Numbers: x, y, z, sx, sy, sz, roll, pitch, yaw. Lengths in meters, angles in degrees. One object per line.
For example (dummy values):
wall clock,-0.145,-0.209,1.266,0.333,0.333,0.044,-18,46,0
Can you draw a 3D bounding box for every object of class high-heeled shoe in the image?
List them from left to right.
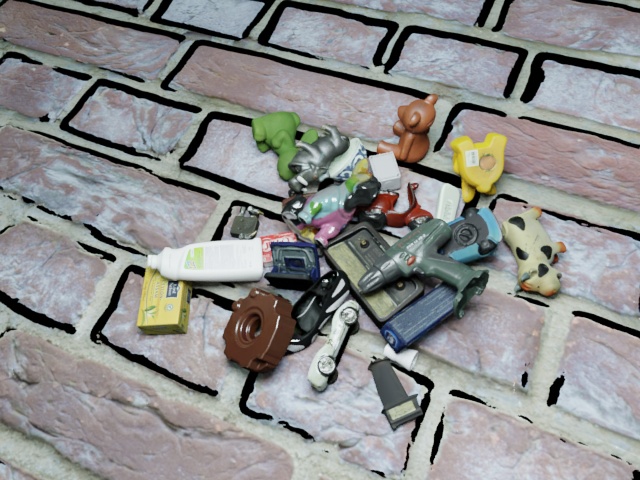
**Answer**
high-heeled shoe,-0.040,0.156,1.130,0.249,0.145,0.086,-34,61,-13

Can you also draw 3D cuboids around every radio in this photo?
radio,0.120,0.075,1.194,0.131,0.073,0.230,-33,63,-10

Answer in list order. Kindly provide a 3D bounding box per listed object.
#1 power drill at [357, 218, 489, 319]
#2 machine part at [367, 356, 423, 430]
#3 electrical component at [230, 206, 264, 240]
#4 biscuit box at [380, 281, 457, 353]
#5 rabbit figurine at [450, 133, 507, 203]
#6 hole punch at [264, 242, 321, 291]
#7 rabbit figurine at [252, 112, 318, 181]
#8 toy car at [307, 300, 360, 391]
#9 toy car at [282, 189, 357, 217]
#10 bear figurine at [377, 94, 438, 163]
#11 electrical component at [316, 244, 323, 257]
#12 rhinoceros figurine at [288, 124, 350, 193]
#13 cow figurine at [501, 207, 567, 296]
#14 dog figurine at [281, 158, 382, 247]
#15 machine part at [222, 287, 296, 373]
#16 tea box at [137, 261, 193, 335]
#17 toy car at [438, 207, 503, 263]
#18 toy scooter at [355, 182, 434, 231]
power drill,0.218,0.072,1.091,0.232,0.085,0.208,-43,48,-15
machine part,0.146,0.302,1.085,0.084,0.039,0.139,-29,63,1
electrical component,-0.179,-0.037,1.316,0.078,0.045,0.102,14,63,14
biscuit box,0.220,0.152,1.117,0.203,0.059,0.063,-29,69,-25
rabbit figurine,0.369,-0.176,1.270,0.122,0.173,0.162,-18,104,-1
hole punch,-0.057,0.062,1.202,0.142,0.115,0.092,0,67,10
rabbit figurine,-0.084,-0.237,1.398,0.159,0.121,0.170,-18,78,-10
toy car,0.033,0.218,1.126,0.056,0.073,0.202,19,65,17
toy car,0.005,-0.096,1.321,0.202,0.053,0.089,-4,63,5
bear figurine,0.214,-0.276,1.311,0.132,0.195,0.120,30,72,23
electrical component,-0.003,-0.004,1.286,0.063,0.021,0.094,11,64,14
rhinoceros figurine,-0.010,-0.195,1.311,0.112,0.073,0.190,45,76,5
cow figurine,0.459,0.032,1.167,0.127,0.085,0.195,-16,62,-8
dog figurine,0.036,-0.091,1.227,0.219,0.108,0.192,-42,25,-16
machine part,-0.132,0.189,1.128,0.179,0.056,0.179,-22,54,34
tea box,-0.352,0.127,1.235,0.098,0.068,0.170,-6,59,5
toy car,0.326,0.007,1.186,0.162,0.102,0.109,-30,57,20
toy scooter,0.179,-0.084,1.277,0.184,0.075,0.135,7,62,8
